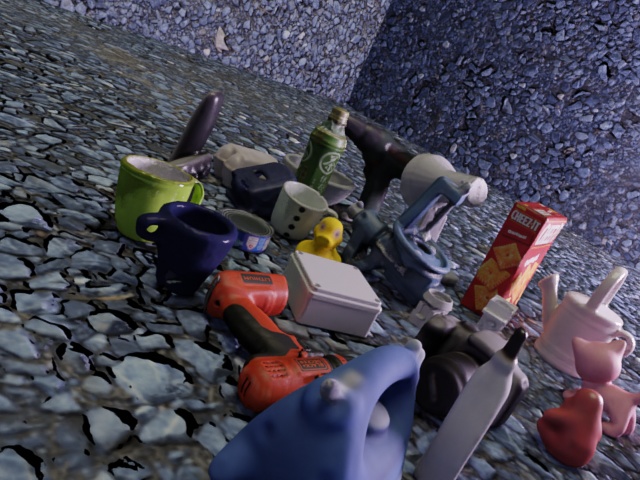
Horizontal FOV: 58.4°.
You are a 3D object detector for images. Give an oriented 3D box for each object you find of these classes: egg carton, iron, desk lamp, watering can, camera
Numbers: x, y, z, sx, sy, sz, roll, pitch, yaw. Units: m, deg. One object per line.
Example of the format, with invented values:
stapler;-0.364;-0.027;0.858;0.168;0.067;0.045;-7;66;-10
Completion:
egg carton;-0.136;-0.138;1.143;0.151;0.069;0.107;10;23;-38
iron;0.036;0.141;0.478;0.118;0.141;0.259;33;20;24
desk lamp;0.236;-0.052;1.153;0.118;0.213;0.202;12;22;-33
watering can;0.450;0.124;0.972;0.172;0.194;0.101;29;19;13
camera;0.162;0.149;0.684;0.137;0.101;0.142;4;28;-48

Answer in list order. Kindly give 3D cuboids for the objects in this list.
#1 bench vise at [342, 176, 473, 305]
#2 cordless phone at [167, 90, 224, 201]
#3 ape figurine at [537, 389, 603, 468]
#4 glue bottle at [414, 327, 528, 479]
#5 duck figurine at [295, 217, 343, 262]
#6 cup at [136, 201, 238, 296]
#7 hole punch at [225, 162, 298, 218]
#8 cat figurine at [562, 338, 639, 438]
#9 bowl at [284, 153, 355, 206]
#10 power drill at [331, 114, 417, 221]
bench vise;0.141;-0.021;0.936;0.207;0.219;0.122;27;18;5
cordless phone;-0.211;-0.148;0.889;0.094;0.185;0.147;24;18;-2
ape figurine;0.310;0.220;0.692;0.078;0.092;0.076;26;18;3
glue bottle;0.148;0.154;0.536;0.037;0.173;0.078;31;19;19
duck figurine;0.008;0.003;0.913;0.077;0.086;0.105;26;18;4
cup;-0.161;0.014;0.650;0.118;0.095;0.091;6;26;-45
hole punch;-0.106;-0.097;1.034;0.101;0.091;0.108;11;23;-36
cat figurine;0.419;0.203;0.837;0.067;0.118;0.127;6;26;-44
bowl;-0.012;-0.120;1.245;0.167;0.075;0.167;22;18;-8
power drill;0.107;-0.138;1.235;0.230;0.208;0.075;18;19;-20
